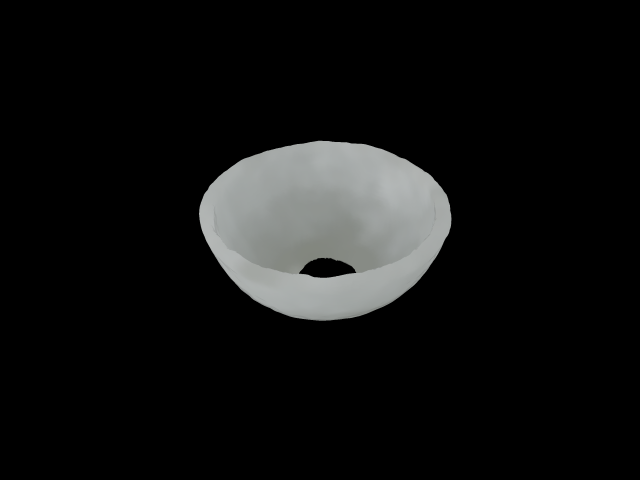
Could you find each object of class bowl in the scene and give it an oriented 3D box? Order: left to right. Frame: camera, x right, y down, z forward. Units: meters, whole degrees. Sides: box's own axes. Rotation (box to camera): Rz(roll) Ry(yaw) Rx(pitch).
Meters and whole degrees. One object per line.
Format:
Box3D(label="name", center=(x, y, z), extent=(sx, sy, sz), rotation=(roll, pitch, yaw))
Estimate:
Box3D(label="bowl", center=(0.004, 0.001, 0.400), extent=(0.167, 0.075, 0.167), rotation=(0, 38, 0))
